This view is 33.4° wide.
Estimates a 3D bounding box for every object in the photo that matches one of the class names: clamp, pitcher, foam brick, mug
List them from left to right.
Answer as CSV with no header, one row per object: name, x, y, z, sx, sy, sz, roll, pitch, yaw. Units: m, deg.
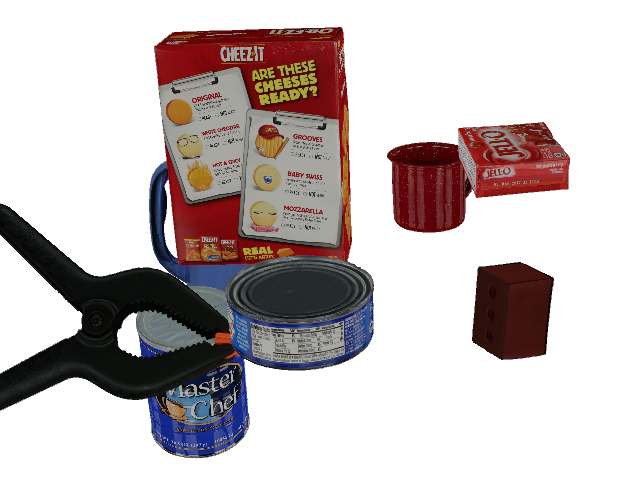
clamp,-0.161,0.052,0.756,0.210,0.164,0.036,0,-19,-3
pitcher,-0.112,0.007,1.283,0.149,0.243,0.144,20,27,29
mug,0.132,-0.063,1.213,0.117,0.081,0.093,-20,27,-36
foam brick,0.178,0.065,0.995,0.051,0.078,0.053,-7,19,-26

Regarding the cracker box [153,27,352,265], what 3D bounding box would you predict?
cracker box,-0.057,-0.085,0.988,0.164,0.214,0.072,0,23,7

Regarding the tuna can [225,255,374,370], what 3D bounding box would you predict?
tuna can,-0.011,0.041,0.618,0.086,0.034,0.086,-2,23,1

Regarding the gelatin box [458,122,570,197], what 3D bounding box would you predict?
gelatin box,0.153,-0.066,0.853,0.073,0.030,0.089,-4,25,0

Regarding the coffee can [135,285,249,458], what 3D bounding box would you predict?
coffee can,-0.126,0.131,1.069,0.103,0.140,0.103,-1,32,1
